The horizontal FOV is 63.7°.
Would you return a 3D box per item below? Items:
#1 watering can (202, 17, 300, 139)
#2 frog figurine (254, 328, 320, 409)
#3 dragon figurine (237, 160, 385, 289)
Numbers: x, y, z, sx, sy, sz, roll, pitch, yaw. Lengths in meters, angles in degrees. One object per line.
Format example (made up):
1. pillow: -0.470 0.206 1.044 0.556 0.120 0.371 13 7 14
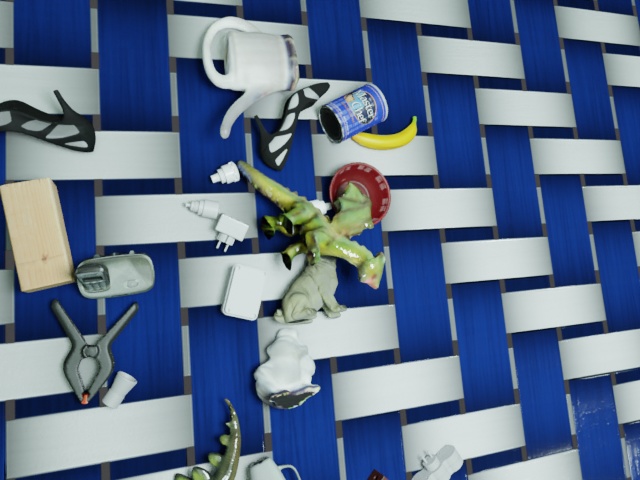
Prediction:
1. watering can: -0.153 -0.379 1.189 0.225 0.102 0.354 -4 66 -17
2. frog figurine: -0.080 0.283 1.139 0.138 0.119 0.163 -12 51 -11
3. dragon figurine: 0.004 -0.059 1.166 0.245 0.119 0.415 -21 69 -29
